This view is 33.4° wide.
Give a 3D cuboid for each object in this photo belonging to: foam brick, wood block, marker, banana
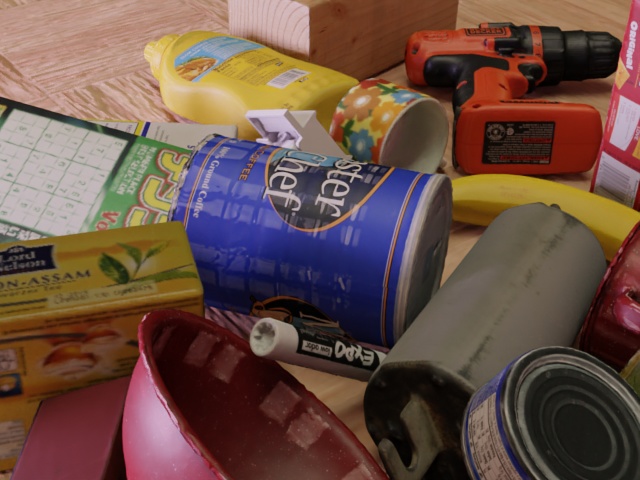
[{"bbox_3d":[-0.102,0.109,0.478,0.051,0.053,0.078,-17,30,14],"label":"foam brick"},{"bbox_3d":[0.026,-0.199,0.927,0.091,0.090,0.205,26,42,33],"label":"wood block"},{"bbox_3d":[0.012,0.061,0.543,0.120,0.020,0.020,22,13,-46],"label":"marker"},{"bbox_3d":[0.156,-0.008,0.693,0.198,0.037,0.069,14,45,19],"label":"banana"}]

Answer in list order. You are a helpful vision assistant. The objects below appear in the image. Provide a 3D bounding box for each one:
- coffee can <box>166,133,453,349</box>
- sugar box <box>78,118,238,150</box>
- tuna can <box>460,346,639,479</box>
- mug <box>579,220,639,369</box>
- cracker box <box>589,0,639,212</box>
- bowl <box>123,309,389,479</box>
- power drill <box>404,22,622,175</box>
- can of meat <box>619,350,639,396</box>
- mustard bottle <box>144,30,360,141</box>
[{"bbox_3d":[-0.004,0.001,0.612,0.140,0.103,0.102,12,35,15],"label":"coffee can"},{"bbox_3d":[-0.147,-0.044,0.727,0.176,0.048,0.093,5,36,0],"label":"sugar box"},{"bbox_3d":[0.105,0.089,0.458,0.086,0.034,0.086,16,49,-19],"label":"tuna can"},{"bbox_3d":[0.192,0.041,0.561,0.082,0.093,0.117,28,12,27],"label":"mug"},{"bbox_3d":[0.288,-0.103,0.724,0.213,0.164,0.072,-22,42,-30],"label":"cracker box"},{"bbox_3d":[-0.030,0.104,0.456,0.162,0.055,0.162,41,9,-8],"label":"bowl"},{"bbox_3d":[0.164,-0.117,0.839,0.184,0.057,0.187,-3,31,1],"label":"power drill"},{"bbox_3d":[0.187,0.104,0.485,0.083,0.057,0.102,19,30,-17],"label":"can of meat"},{"bbox_3d":[-0.068,-0.121,0.834,0.192,0.058,0.096,27,46,32],"label":"mustard bottle"}]
